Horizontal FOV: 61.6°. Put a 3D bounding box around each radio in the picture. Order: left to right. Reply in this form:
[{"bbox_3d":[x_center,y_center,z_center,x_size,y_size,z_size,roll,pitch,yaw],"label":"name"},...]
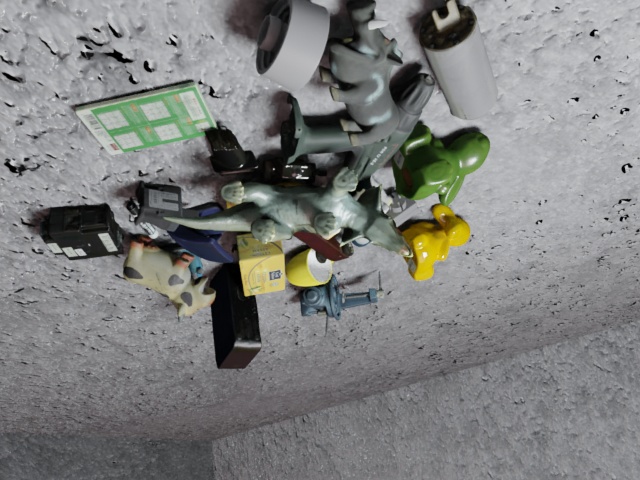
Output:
[{"bbox_3d":[-0.203,0.176,1.271,0.073,0.230,0.131,7,143,-30],"label":"radio"}]

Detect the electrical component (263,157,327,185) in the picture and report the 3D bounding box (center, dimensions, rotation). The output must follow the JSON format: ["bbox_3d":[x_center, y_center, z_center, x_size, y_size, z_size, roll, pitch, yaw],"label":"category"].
[{"bbox_3d":[-0.048,-0.117,0.939,0.102,0.078,0.045,-2,111,-25],"label":"electrical component"}]

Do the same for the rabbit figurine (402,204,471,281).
[{"bbox_3d":[0.269,-0.011,1.228,0.173,0.122,0.162,-17,145,-16],"label":"rabbit figurine"}]

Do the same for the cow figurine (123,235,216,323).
[{"bbox_3d":[-0.306,0.083,1.093,0.195,0.085,0.127,24,104,-6],"label":"cow figurine"}]

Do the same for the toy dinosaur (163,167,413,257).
[{"bbox_3d":[-0.042,-0.046,0.927,0.405,0.131,0.192,3,173,9],"label":"toy dinosaur"}]

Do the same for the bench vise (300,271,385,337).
[{"bbox_3d":[0.056,0.162,1.446,0.241,0.129,0.223,-8,153,11],"label":"bench vise"}]

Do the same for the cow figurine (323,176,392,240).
[{"bbox_3d":[0.050,-0.066,1.054,0.167,0.068,0.098,-28,104,32],"label":"cow figurine"}]

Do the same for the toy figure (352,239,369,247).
[{"bbox_3d":[0.094,-0.040,1.145,0.064,0.058,0.154,-29,155,-17],"label":"toy figure"}]

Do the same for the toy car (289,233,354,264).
[{"bbox_3d":[-0.002,-0.004,1.181,0.089,0.053,0.202,-20,147,28],"label":"toy car"}]

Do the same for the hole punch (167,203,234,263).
[{"bbox_3d":[-0.235,-0.004,1.071,0.116,0.092,0.142,-12,156,11],"label":"hole punch"}]

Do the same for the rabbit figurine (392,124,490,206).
[{"bbox_3d":[0.226,-0.128,0.959,0.170,0.121,0.159,-20,148,-13],"label":"rabbit figurine"}]

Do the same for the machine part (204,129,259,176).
[{"bbox_3d":[-0.148,-0.139,0.885,0.084,0.039,0.138,-2,166,4],"label":"machine part"}]

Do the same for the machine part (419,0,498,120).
[{"bbox_3d":[0.201,-0.246,0.764,0.079,0.079,0.243,-20,152,19],"label":"machine part"}]

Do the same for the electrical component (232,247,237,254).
[{"bbox_3d":[-0.150,0.023,1.216,0.094,0.021,0.063,17,142,-40],"label":"electrical component"}]

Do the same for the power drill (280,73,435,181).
[{"bbox_3d":[0.047,-0.182,0.848,0.207,0.086,0.232,-7,153,-21],"label":"power drill"}]

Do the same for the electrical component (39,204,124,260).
[{"bbox_3d":[-0.449,-0.013,1.011,0.134,0.058,0.114,-5,150,-9],"label":"electrical component"}]

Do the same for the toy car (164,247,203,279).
[{"bbox_3d":[-0.315,0.085,1.194,0.109,0.103,0.161,-2,150,-12],"label":"toy car"}]

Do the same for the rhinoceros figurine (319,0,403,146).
[{"bbox_3d":[0.061,-0.216,0.713,0.112,0.073,0.190,-17,127,1],"label":"rhinoceros figurine"}]

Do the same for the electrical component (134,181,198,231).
[{"bbox_3d":[-0.272,-0.056,0.970,0.119,0.075,0.048,12,146,-28],"label":"electrical component"}]

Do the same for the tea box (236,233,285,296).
[{"bbox_3d":[-0.129,0.053,1.182,0.098,0.068,0.169,-9,149,-7],"label":"tea box"}]
